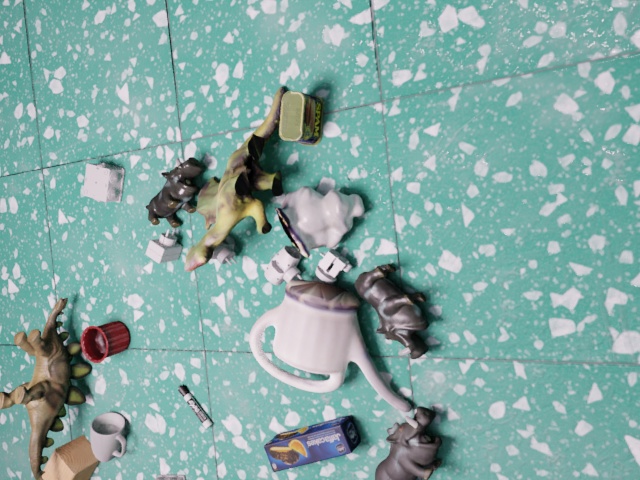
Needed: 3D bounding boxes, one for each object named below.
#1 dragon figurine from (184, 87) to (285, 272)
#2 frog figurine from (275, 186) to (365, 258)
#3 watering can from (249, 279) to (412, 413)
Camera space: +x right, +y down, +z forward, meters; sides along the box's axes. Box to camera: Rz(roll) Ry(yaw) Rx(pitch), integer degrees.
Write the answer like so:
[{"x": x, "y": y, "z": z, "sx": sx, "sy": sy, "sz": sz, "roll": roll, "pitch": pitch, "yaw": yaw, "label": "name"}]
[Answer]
[{"x": -0.189, "y": -0.122, "z": 1.081, "sx": 0.241, "sy": 0.120, "sz": 0.418, "roll": -11, "pitch": 56, "yaw": 42, "label": "dragon figurine"}, {"x": 0.003, "y": -0.052, "z": 1.029, "sx": 0.160, "sy": 0.121, "sz": 0.138, "roll": -31, "pitch": 77, "yaw": -12, "label": "frog figurine"}, {"x": 0.029, "y": 0.203, "z": 1.022, "sx": 0.348, "sy": 0.104, "sz": 0.222, "roll": 14, "pitch": 100, "yaw": 11, "label": "watering can"}]
